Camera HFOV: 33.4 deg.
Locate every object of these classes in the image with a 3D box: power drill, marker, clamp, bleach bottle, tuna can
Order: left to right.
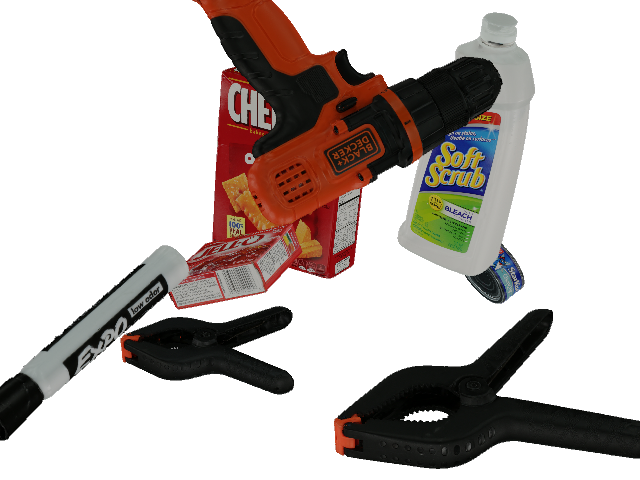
[{"bbox_3d":[-0.102,0.043,0.460,0.020,0.020,0.121,0,33,42],"label":"marker"},{"bbox_3d":[-0.103,0.099,1.035,0.171,0.039,0.120,7,26,4],"label":"clamp"},{"bbox_3d":[0.007,-0.127,0.691,0.184,0.187,0.057,-29,4,-11],"label":"power drill"},{"bbox_3d":[0.138,-0.091,0.988,0.103,0.251,0.068,26,41,26],"label":"bleach bottle"},{"bbox_3d":[0.109,0.110,0.756,0.210,0.036,0.164,-8,29,-7],"label":"clamp"},{"bbox_3d":[0.203,0.034,1.286,0.033,0.086,0.086,-36,11,-15],"label":"tuna can"}]

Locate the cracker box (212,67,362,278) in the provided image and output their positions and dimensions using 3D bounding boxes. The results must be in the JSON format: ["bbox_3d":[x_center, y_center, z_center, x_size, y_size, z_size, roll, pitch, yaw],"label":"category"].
[{"bbox_3d":[-0.037,-0.079,1.214,0.164,0.214,0.072,17,25,26],"label":"cracker box"}]

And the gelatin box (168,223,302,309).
[{"bbox_3d":[-0.069,0.020,0.846,0.089,0.030,0.073,-12,19,29],"label":"gelatin box"}]
